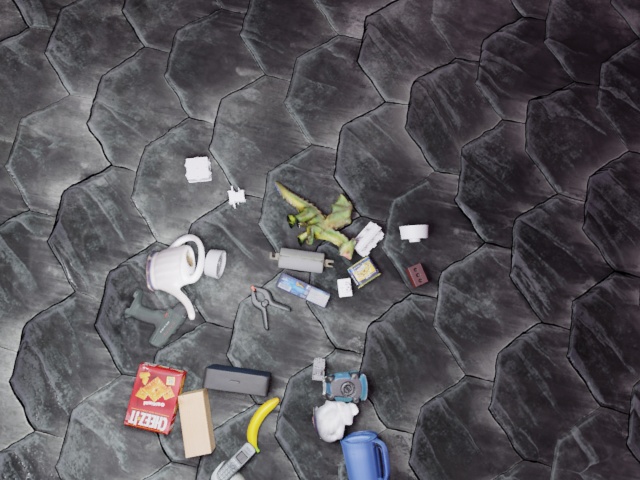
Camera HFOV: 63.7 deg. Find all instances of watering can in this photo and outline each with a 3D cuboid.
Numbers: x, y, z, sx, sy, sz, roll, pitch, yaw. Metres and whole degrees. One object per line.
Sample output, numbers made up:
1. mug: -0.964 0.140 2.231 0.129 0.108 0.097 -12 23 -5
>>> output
1. watering can: -0.523 0.135 1.852 0.224 0.102 0.356 -12 55 14

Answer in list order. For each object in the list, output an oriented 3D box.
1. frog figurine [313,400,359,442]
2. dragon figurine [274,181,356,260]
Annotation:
1. frog figurine: 0.059 0.632 1.818 0.159 0.120 0.140 -17 62 8
2. dragon figurine: 0.006 -0.099 1.959 0.244 0.120 0.416 -20 68 -14
